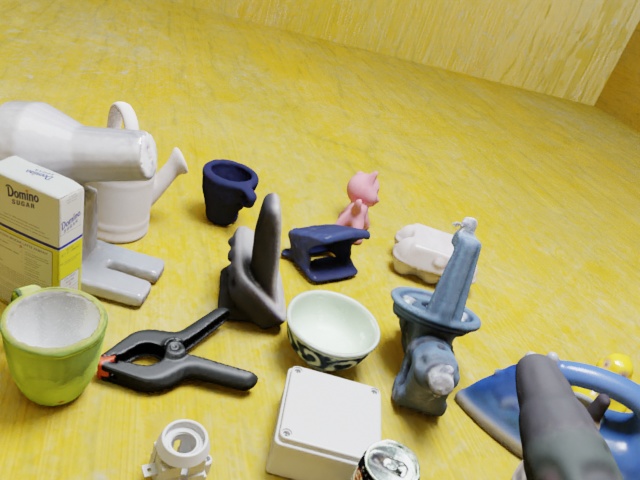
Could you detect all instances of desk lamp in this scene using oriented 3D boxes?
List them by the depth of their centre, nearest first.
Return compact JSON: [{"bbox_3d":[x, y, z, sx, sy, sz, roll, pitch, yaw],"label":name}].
[{"bbox_3d":[-0.288,-0.051,0.706,0.203,0.213,0.118,16,29,-5],"label":"desk lamp"}]

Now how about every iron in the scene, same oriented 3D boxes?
[{"bbox_3d":[0.308,0.202,0.688,0.258,0.141,0.119,24,30,11],"label":"iron"}]

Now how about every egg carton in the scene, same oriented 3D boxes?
[{"bbox_3d":[0.198,0.030,0.992,0.150,0.069,0.107,18,29,0],"label":"egg carton"}]

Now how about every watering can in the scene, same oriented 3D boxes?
[{"bbox_3d":[-0.279,-0.103,0.819,0.100,0.194,0.173,33,32,24],"label":"watering can"}]

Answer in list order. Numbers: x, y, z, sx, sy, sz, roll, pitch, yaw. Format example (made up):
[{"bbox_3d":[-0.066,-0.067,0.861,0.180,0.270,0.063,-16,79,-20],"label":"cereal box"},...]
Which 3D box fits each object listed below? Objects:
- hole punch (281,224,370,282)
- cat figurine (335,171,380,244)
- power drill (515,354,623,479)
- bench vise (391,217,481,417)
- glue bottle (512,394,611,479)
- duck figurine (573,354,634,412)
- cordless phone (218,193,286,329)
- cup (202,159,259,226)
[{"bbox_3d":[0.008,0.003,0.908,0.109,0.091,0.100,-8,38,-38],"label":"hole punch"},{"bbox_3d":[0.073,-0.073,1.047,0.067,0.118,0.128,20,29,4],"label":"cat figurine"},{"bbox_3d":[0.180,0.242,0.480,0.076,0.208,0.229,10,30,-14],"label":"power drill"},{"bbox_3d":[0.162,0.095,0.708,0.122,0.220,0.207,8,31,-18],"label":"bench vise"},{"bbox_3d":[0.250,0.222,0.588,0.037,0.173,0.078,21,29,5],"label":"glue bottle"},{"bbox_3d":[0.411,0.198,0.811,0.105,0.086,0.077,-12,41,-42],"label":"duck figurine"},{"bbox_3d":[-0.074,0.008,0.756,0.094,0.185,0.147,8,31,-17],"label":"cordless phone"},{"bbox_3d":[-0.145,-0.065,0.933,0.092,0.095,0.117,-11,41,-41],"label":"cup"}]
